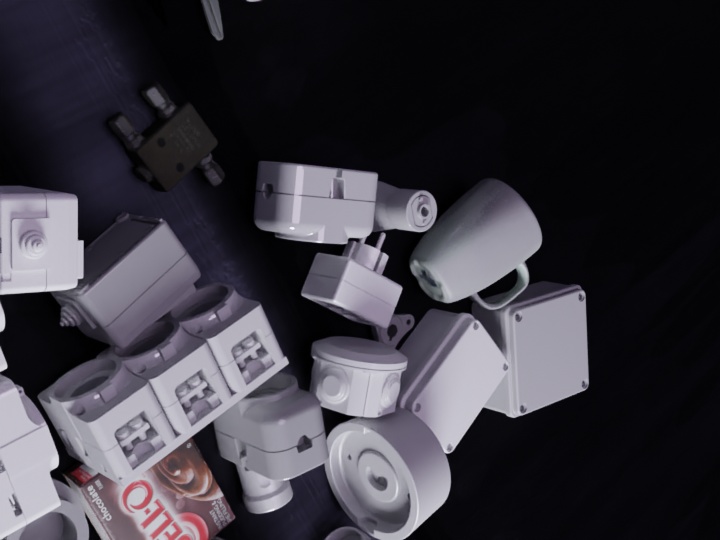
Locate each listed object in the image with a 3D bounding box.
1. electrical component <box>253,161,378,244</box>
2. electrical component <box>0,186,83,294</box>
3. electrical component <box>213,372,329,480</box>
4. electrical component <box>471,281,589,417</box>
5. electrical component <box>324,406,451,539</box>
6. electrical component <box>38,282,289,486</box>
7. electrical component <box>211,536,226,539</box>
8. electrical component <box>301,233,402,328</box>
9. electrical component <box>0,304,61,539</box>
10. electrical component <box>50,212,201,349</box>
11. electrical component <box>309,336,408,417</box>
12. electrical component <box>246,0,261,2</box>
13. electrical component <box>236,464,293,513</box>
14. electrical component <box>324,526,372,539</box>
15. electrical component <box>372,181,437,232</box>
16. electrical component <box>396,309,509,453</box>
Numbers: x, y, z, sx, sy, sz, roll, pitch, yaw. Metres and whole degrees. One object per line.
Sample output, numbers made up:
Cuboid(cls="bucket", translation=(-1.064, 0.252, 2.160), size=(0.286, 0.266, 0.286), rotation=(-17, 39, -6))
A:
Cuboid(cls="electrical component", translation=(-0.035, -0.053, 0.862), size=(0.095, 0.054, 0.059), rotation=(2, 95, -39))
Cuboid(cls="electrical component", translation=(-0.216, -0.021, 0.691), size=(0.061, 0.096, 0.061), rotation=(-4, 100, -40))
Cuboid(cls="electrical component", translation=(-0.072, 0.116, 0.830), size=(0.054, 0.095, 0.059), rotation=(-20, 108, -36))
Cuboid(cls="electrical component", translation=(0.166, 0.074, 1.043), size=(0.109, 0.056, 0.108), rotation=(-14, 105, -37))
Cuboid(cls="electrical component", translation=(0.028, 0.168, 0.915), size=(0.060, 0.108, 0.108), rotation=(-24, 111, -41))
Cuboid(cls="electrical component", translation=(-0.142, 0.075, 0.770), size=(0.150, 0.089, 0.061), rotation=(-36, 117, -30))
Cuboid(cls="electrical component", translation=(-0.102, 0.251, 0.848), size=(0.096, 0.061, 0.061), rotation=(32, 76, -38))
Cuboid(cls="electrical component", translation=(0.000, 0.000, 0.903), size=(0.066, 0.047, 0.076), rotation=(29, 78, -38))
Cuboid(cls="electrical component", translation=(-0.255, 0.065, 0.666), size=(0.060, 0.105, 0.186), rotation=(-28, 113, -33))
Cuboid(cls="electrical component", translation=(-0.169, 0.013, 0.757), size=(0.096, 0.062, 0.061), rotation=(-46, 122, -25))
Cuboid(cls="electrical component", translation=(-0.003, 0.087, 0.893), size=(0.080, 0.080, 0.051), rotation=(3, 100, -40))
Cuboid(cls="electrical component", translation=(-0.045, -0.255, 0.822), size=(0.113, 0.057, 0.078), rotation=(-24, 111, -34))
Cuboid(cls="electrical component", translation=(-0.079, 0.167, 0.869), size=(0.040, 0.040, 0.046), rotation=(-25, 107, -34))
Cuboid(cls="electrical component", translation=(-0.014, 0.269, 0.931), size=(0.079, 0.043, 0.077), rotation=(-40, 137, -5))
Cuboid(cls="electrical component", translation=(0.033, -0.052, 0.910), size=(0.044, 0.065, 0.044), rotation=(-7, 101, -39))
Cuboid(cls="electrical component", translation=(0.073, 0.100, 0.971), size=(0.113, 0.057, 0.078), rotation=(-52, 124, -21))
